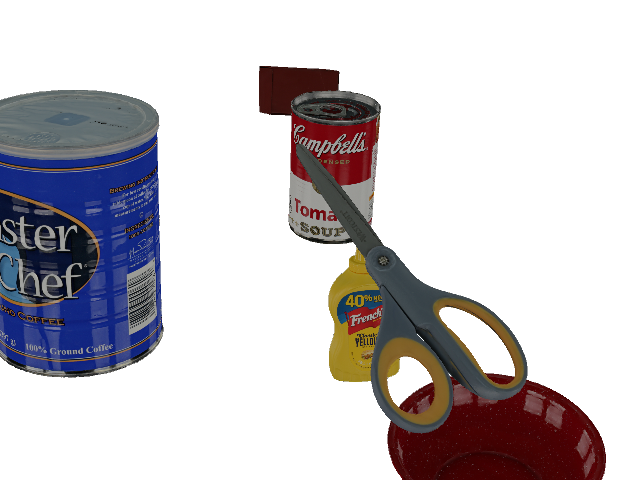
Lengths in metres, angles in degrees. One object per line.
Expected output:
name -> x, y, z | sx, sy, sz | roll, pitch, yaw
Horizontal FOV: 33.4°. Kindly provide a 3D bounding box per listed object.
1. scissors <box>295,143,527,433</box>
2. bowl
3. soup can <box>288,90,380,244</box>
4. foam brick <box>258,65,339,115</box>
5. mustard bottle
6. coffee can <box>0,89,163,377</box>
scissors -> 0.029, 0.032, 0.625 | 0.202, 0.096, 0.016 | 40, -21, 17
bowl -> 0.131, 0.172, 0.811 | 0.162, 0.055, 0.162 | -1, 33, 0
soup can -> 0.009, -0.057, 0.823 | 0.068, 0.102, 0.068 | 2, 27, -1
foam brick -> -0.024, -0.162, 1.162 | 0.078, 0.051, 0.053 | 0, 11, -18
mustard bottle -> 0.059, 0.095, 1.442 | 0.096, 0.192, 0.058 | -4, 21, -7
coffee can -> -0.144, -0.006, 0.624 | 0.103, 0.140, 0.103 | 2, 25, -1
